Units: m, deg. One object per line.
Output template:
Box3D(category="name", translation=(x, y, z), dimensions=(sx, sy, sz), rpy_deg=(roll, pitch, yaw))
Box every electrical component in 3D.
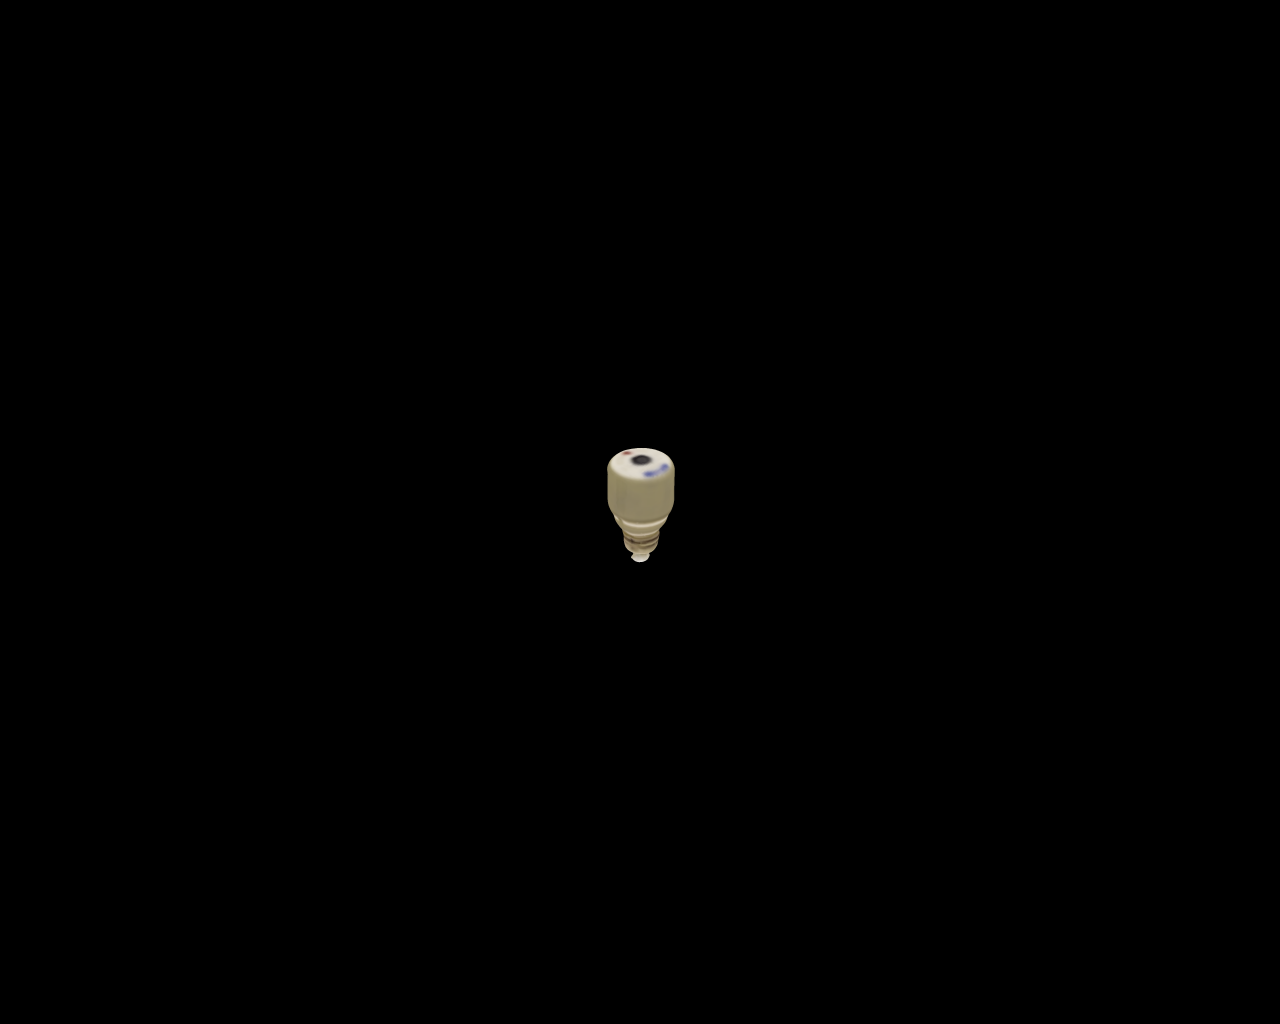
Box3D(category="electrical component", translation=(0.001, -0.003, 0.650), dimensions=(0.040, 0.078, 0.040), rpy_deg=(0, 33, 0))
